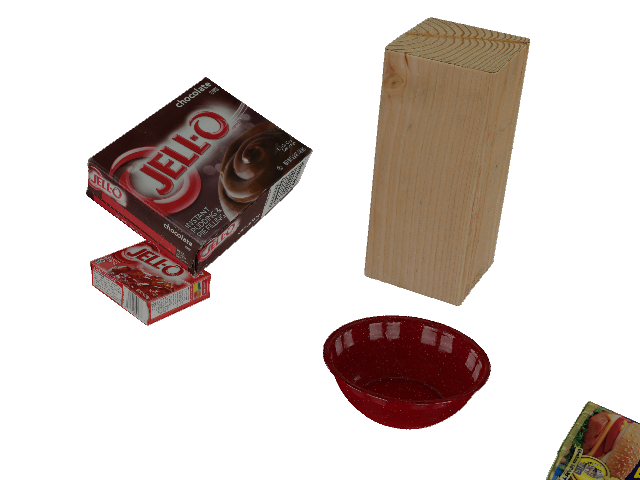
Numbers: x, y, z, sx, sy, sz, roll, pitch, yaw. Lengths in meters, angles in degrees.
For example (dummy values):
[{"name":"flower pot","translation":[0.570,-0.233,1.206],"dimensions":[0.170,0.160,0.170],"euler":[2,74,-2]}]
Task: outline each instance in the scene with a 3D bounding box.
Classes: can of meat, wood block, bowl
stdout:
[{"name":"can of meat","translation":[0.218,0.174,0.785],"dimensions":[0.084,0.057,0.101],"euler":[23,40,23]},{"name":"wood block","translation":[0.101,-0.064,0.874],"dimensions":[0.091,0.206,0.090],"euler":[18,34,22]},{"name":"bowl","translation":[0.081,0.135,1.035],"dimensions":[0.162,0.055,0.162],"euler":[3,25,-2]}]

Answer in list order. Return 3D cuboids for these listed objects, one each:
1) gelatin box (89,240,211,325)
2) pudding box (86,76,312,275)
[{"name":"gelatin box","translation":[-0.156,0.035,0.978],"dimensions":[0.073,0.030,0.089],"euler":[-24,40,-39]},{"name":"pudding box","translation":[-0.074,-0.042,0.661],"dimensions":[0.090,0.039,0.113],"euler":[36,49,13]}]
